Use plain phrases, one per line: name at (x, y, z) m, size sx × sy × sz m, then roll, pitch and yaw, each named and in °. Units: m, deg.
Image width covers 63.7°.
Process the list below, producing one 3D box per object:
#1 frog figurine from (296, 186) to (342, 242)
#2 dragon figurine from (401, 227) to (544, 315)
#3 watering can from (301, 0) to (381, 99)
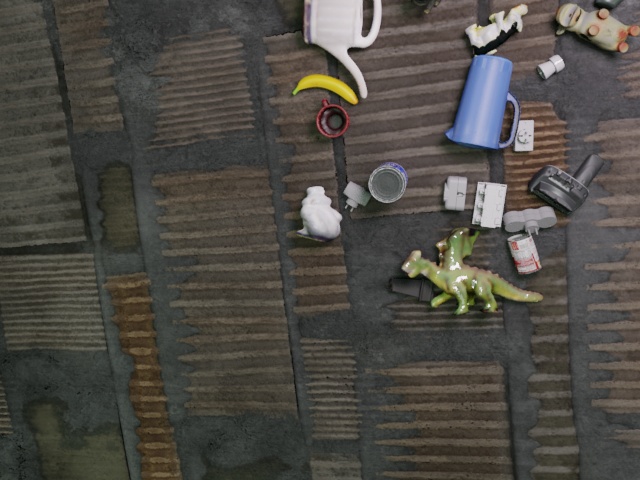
frog figurine at (0.005, -0.078, 1.541) m, size 0.137 × 0.123 × 0.159 m, roll 11°, pitch 94°, yaw -24°
dragon figurine at (0.436, 0.084, 1.494) m, size 0.410 × 0.122 × 0.242 m, roll -6°, pitch 92°, yaw -5°
watering can at (0.055, -0.581, 1.451) m, size 0.224 × 0.105 × 0.345 m, roll 7°, pitch 99°, yaw 11°
